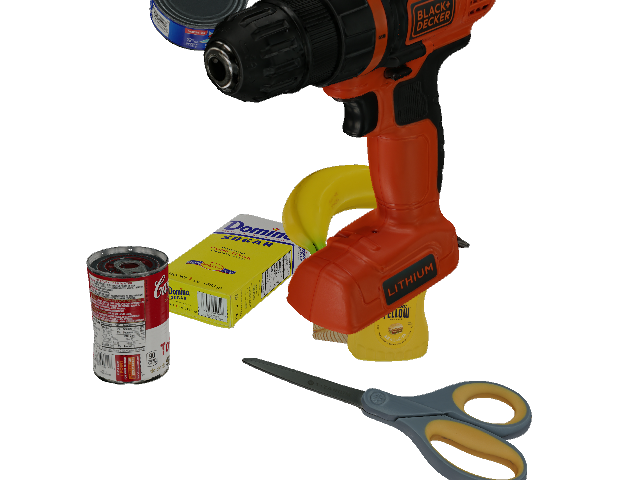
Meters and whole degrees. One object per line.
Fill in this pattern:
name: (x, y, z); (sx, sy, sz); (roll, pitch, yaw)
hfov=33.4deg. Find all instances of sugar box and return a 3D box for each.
sugar box: (-0.090, 0.028, 1.132); (0.093, 0.048, 0.176); (14, 31, 22)

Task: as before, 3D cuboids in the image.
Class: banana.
banana: (0.018, -0.028, 0.855); (0.037, 0.069, 0.197); (-34, 1, 32)

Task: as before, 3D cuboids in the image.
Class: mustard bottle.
mustard bottle: (0.086, 0.047, 1.276); (0.096, 0.192, 0.058); (0, 14, -13)

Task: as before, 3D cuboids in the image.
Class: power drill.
power drill: (0.020, -0.048, 0.541); (0.184, 0.188, 0.057); (-27, 41, -37)

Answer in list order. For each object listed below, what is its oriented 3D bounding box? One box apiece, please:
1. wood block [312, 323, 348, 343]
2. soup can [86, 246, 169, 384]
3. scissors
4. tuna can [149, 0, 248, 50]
wood block: (0.057, 0.064, 1.524); (0.091, 0.090, 0.206); (6, 22, 11)
soup can: (-0.163, 0.064, 0.910); (0.068, 0.102, 0.068); (1, 19, -1)
scissors: (0.054, 0.103, 0.718); (0.202, 0.016, 0.096); (28, 43, 25)
tuna can: (-0.108, -0.209, 0.942); (0.086, 0.086, 0.034); (0, -31, -12)
